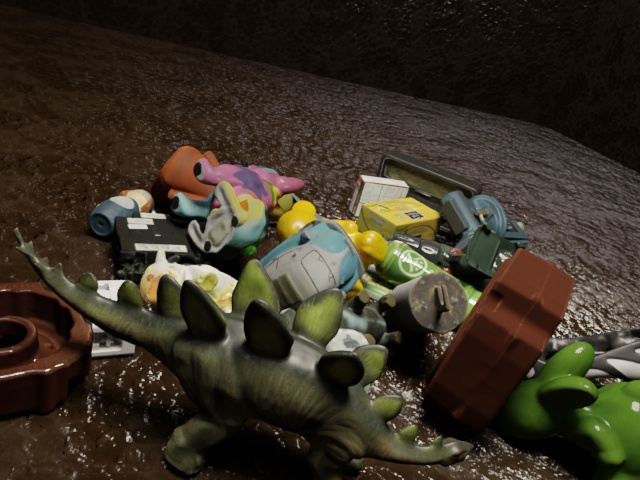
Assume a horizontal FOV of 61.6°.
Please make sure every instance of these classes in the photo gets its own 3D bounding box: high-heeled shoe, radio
[{"bbox_3d":[0.365,0.144,0.777,0.249,0.145,0.086,25,25,15],"label":"high-heeled shoe"},{"bbox_3d":[0.238,-0.104,1.228,0.230,0.131,0.073,26,27,19],"label":"radio"}]

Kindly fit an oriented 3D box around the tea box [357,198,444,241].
[{"bbox_3d":[0.166,-0.034,1.116,0.169,0.068,0.098,-11,36,-46],"label":"tea box"}]

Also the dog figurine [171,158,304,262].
[{"bbox_3d":[-0.103,-0.053,0.845,0.219,0.108,0.192,-2,44,-50],"label":"dog figurine"}]

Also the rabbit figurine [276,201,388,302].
[{"bbox_3d":[-0.002,-0.003,0.837,0.173,0.122,0.163,26,14,-43],"label":"rabbit figurine"}]

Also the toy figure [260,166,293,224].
[{"bbox_3d":[-0.116,-0.100,1.060,0.082,0.089,0.180,-5,34,-23],"label":"toy figure"}]

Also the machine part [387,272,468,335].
[{"bbox_3d":[0.143,0.091,0.743,0.079,0.079,0.243,15,-10,-1],"label":"machine part"}]

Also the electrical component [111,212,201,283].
[{"bbox_3d":[-0.246,0.009,0.797,0.115,0.058,0.134,6,27,-26],"label":"electrical component"}]

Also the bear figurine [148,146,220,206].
[{"bbox_3d":[-0.193,-0.078,0.969,0.196,0.120,0.132,37,-23,-14],"label":"bear figurine"}]

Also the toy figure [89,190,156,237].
[{"bbox_3d":[-0.315,-0.049,0.882,0.064,0.058,0.154,54,22,-10],"label":"toy figure"}]

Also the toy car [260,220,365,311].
[{"bbox_3d":[-0.029,0.048,0.717,0.109,0.162,0.103,61,18,-4],"label":"toy car"}]

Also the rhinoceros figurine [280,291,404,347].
[{"bbox_3d":[0.024,0.112,0.690,0.112,0.073,0.190,-21,-18,39],"label":"rhinoceros figurine"}]

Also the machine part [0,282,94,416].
[{"bbox_3d":[-0.326,0.109,0.549,0.179,0.056,0.179,12,25,-6],"label":"machine part"}]

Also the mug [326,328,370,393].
[{"bbox_3d":[0.007,0.150,0.598,0.109,0.107,0.081,12,24,-13],"label":"mug"}]

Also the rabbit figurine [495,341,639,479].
[{"bbox_3d":[0.297,0.209,0.631,0.170,0.158,0.121,6,33,14],"label":"rabbit figurine"}]

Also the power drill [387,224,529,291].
[{"bbox_3d":[0.241,0.036,0.914,0.232,0.086,0.207,27,-19,-4],"label":"power drill"}]

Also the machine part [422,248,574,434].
[{"bbox_3d":[0.218,0.121,0.666,0.087,0.201,0.201,35,30,17],"label":"machine part"}]

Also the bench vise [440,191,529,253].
[{"bbox_3d":[0.353,-0.005,1.095,0.240,0.128,0.224,-1,44,-37],"label":"bench vise"}]

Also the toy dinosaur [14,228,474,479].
[{"bbox_3d":[-0.072,0.120,0.509,0.472,0.198,0.105,17,22,-1],"label":"toy dinosaur"}]

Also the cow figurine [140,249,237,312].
[{"bbox_3d":[-0.168,0.055,0.679,0.098,0.068,0.167,29,-1,37],"label":"cow figurine"}]
